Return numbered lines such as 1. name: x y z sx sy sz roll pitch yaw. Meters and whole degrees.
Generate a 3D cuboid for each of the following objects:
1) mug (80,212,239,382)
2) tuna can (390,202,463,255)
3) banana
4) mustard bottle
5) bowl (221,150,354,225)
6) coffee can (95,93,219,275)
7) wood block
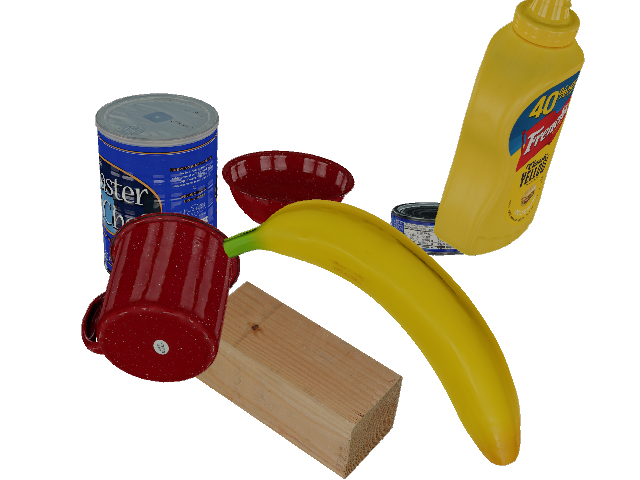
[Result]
1. mug: -0.116 0.045 0.730 0.117 0.081 0.093 -17 -49 21
2. tuna can: 0.108 -0.012 1.008 0.086 0.034 0.086 1 13 -1
3. banana: 0.043 0.037 0.573 0.198 0.070 0.037 39 32 4
4. mustard bottle: 0.132 -0.085 0.715 0.058 0.192 0.096 35 46 27
5. bowl: -0.042 -0.056 1.304 0.162 0.055 0.162 5 26 -3
6. coffee can: -0.139 -0.044 0.925 0.103 0.140 0.103 2 29 -1
7. wood block: -0.027 0.143 1.122 0.206 0.090 0.090 30 48 24
